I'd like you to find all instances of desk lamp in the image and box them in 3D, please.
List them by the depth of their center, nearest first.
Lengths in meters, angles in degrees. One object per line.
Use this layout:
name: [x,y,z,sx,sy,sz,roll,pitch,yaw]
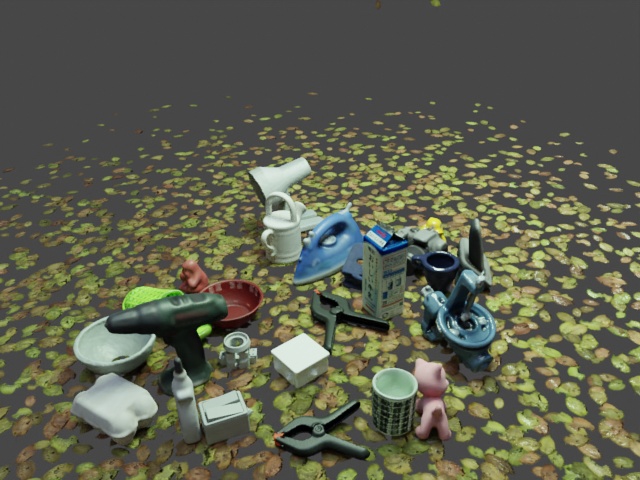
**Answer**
desk lamp: [-0.098,-0.128,1.666,0.204,0.214,0.117,-16,33,-23]

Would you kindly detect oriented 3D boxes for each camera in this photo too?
camera: [0.245,0.027,1.498,0.142,0.101,0.137,22,38,35]

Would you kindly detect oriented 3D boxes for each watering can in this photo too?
watering can: [-0.100,-0.045,1.545,0.100,0.194,0.173,4,31,11]

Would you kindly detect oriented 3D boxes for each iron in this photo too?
iron: [0.014,0.005,1.505,0.118,0.141,0.259,20,37,33]

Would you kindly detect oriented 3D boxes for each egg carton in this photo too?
egg carton: [-0.382,0.314,1.070,0.149,0.069,0.107,16,35,27]

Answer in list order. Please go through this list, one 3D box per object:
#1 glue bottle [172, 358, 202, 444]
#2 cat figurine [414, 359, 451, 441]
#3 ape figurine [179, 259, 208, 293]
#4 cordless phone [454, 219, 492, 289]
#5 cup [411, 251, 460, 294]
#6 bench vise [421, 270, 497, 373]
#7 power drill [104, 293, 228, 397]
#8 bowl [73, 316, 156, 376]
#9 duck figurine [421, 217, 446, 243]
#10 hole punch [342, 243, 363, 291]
glue bottle: [-0.242,0.279,1.022,0.037,0.173,0.078,-13,32,-18]
cat figurine: [0.206,0.282,1.049,0.067,0.118,0.127,-1,30,2]
ape figurine: [-0.320,0.089,1.428,0.076,0.092,0.077,-7,31,-9]
cordless phone: [0.387,0.017,1.424,0.094,0.185,0.147,2,31,6]
cup: [0.279,0.085,1.403,0.117,0.095,0.092,12,33,22]
bench vise: [0.273,0.142,1.182,0.206,0.220,0.122,25,40,38]
power drill: [-0.287,0.199,1.125,0.230,0.209,0.075,-20,35,-28]
bowl: [-0.424,0.232,1.207,0.167,0.075,0.167,-1,30,1]
duck figurine: [0.313,-0.023,1.593,0.077,0.086,0.104,-10,32,-14]
hole punch: [0.117,0.069,1.441,0.108,0.091,0.101,13,33,23]
